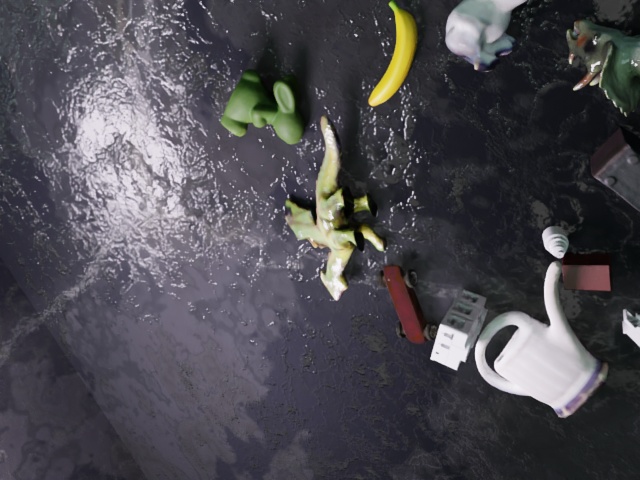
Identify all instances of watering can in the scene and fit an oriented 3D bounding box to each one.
[{"bbox_3d":[0.435,0.205,0.976,0.226,0.339,0.106,33,45,14],"label":"watering can"}]

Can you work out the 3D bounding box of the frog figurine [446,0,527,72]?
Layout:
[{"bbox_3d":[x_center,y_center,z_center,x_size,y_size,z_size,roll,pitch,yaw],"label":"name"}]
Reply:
[{"bbox_3d":[0.264,-0.369,0.815,0.138,0.155,0.125,-27,46,-20],"label":"frog figurine"}]

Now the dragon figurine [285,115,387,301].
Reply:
[{"bbox_3d":[0.003,-0.057,1.142,0.241,0.407,0.124,-8,15,42],"label":"dragon figurine"}]
